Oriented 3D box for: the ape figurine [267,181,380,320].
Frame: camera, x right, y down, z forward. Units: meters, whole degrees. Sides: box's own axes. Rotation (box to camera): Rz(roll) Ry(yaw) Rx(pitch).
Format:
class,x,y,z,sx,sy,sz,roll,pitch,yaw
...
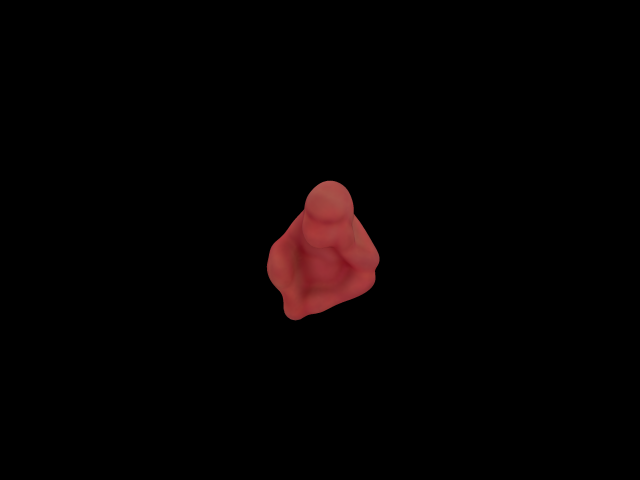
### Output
class,x,y,z,sx,sy,sz,roll,pitch,yaw
ape figurine,0.004,0.001,0.400,0.077,0.092,0.076,11,39,14
